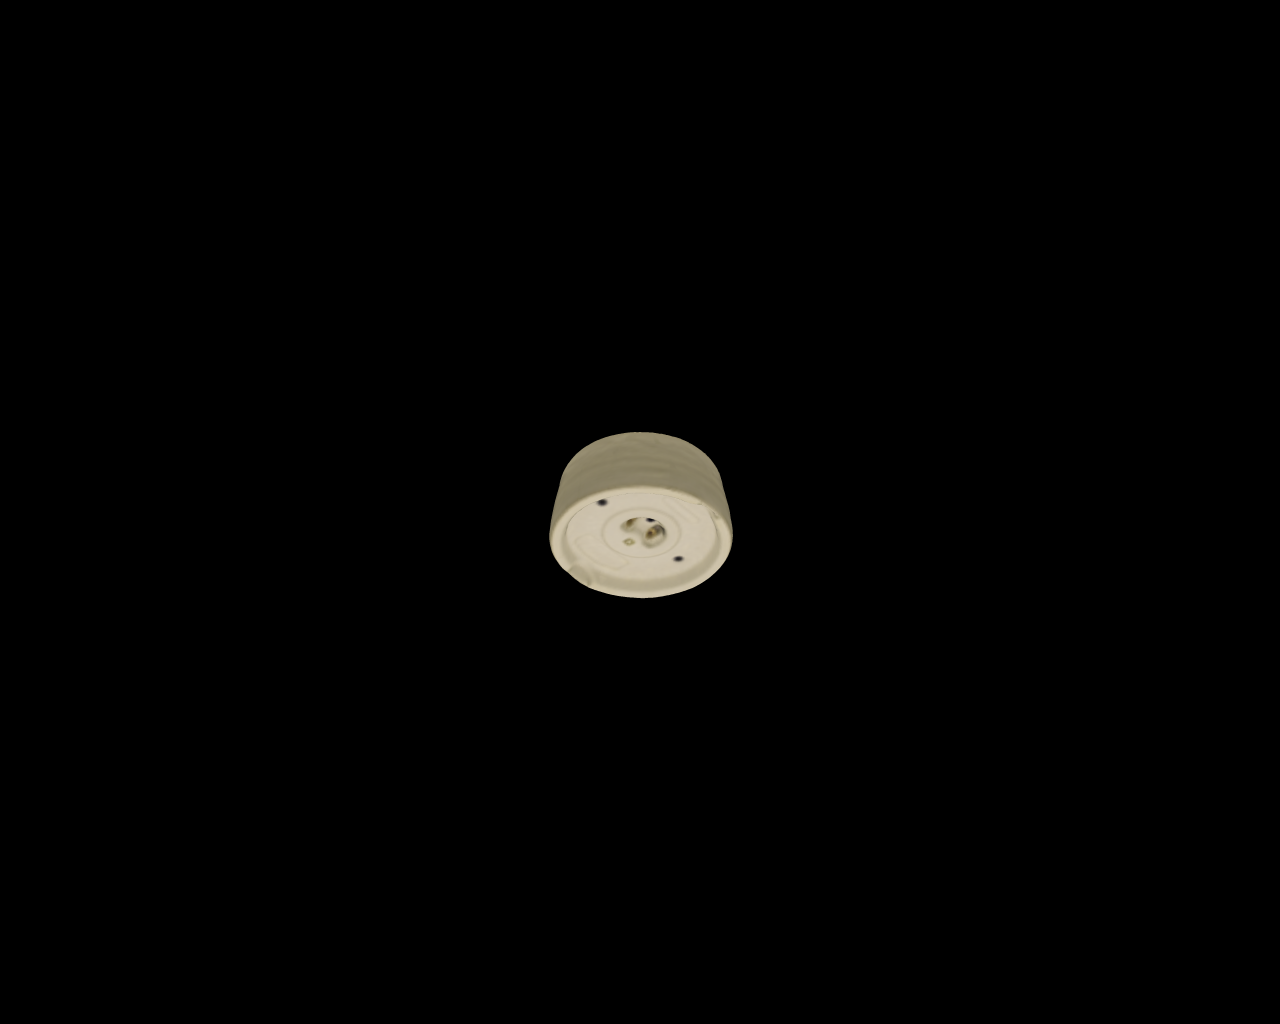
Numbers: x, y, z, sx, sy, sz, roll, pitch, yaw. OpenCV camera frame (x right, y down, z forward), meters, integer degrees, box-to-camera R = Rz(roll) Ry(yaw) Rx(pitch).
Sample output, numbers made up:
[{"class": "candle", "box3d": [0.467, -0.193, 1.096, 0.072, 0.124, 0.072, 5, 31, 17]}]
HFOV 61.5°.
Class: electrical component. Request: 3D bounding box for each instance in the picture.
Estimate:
[{"class": "electrical component", "box3d": [0.001, -0.003, 0.650, 0.108, 0.060, 0.108, 0, -40, 0]}]
